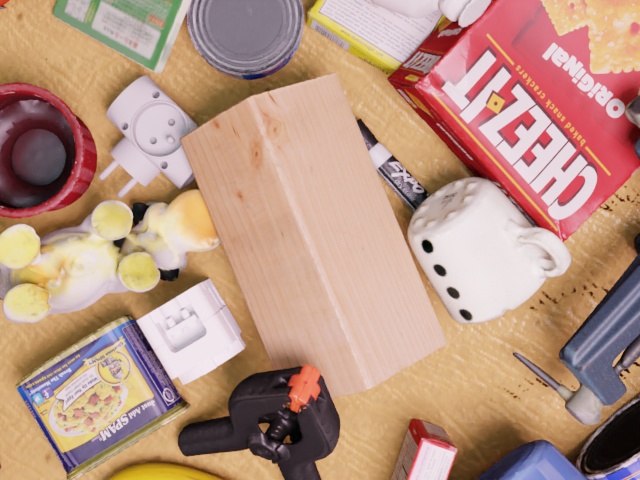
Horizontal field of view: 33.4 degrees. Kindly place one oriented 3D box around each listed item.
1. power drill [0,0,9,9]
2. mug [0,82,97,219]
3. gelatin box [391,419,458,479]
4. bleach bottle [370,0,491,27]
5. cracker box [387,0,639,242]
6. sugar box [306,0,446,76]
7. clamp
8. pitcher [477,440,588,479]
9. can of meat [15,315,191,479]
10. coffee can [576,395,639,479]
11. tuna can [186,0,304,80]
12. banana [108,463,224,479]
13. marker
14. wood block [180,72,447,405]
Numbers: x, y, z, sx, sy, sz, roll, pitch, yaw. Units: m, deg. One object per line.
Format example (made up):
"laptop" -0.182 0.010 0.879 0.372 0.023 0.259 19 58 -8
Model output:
"power drill" -0.188 -0.253 0.748 0.188 0.057 0.184 -14 87 23
"mug" -0.217 -0.054 0.768 0.117 0.081 0.093 -41 90 0
"gelatin box" 0.069 0.181 0.774 0.030 0.073 0.089 18 91 0
"bleach bottle" 0.028 -0.241 0.730 0.102 0.068 0.251 -44 69 5
"cracker box" 0.183 -0.129 0.751 0.213 0.072 0.164 -46 107 0
"sugar box" 0.073 -0.212 0.782 0.093 0.048 0.176 32 88 -4
"clamp" -0.024 0.142 0.747 0.120 0.172 0.039 27 56 -11
"pitcher" 0.189 0.261 0.725 0.243 0.144 0.149 49 119 9
"can of meat" -0.160 0.115 0.784 0.102 0.057 0.084 -32 88 0
"coffee can" 0.267 0.185 0.758 0.103 0.103 0.140 -40 90 1
"tuna can" -0.054 -0.162 0.790 0.086 0.034 0.086 0 91 0
"banana" -0.081 0.209 0.797 0.198 0.037 0.070 16 114 2
"marker" 0.060 -0.044 0.798 0.020 0.020 0.121 -43 90 1
"wood block" -0.005 0.001 0.748 0.090 0.090 0.206 -23 91 -42
